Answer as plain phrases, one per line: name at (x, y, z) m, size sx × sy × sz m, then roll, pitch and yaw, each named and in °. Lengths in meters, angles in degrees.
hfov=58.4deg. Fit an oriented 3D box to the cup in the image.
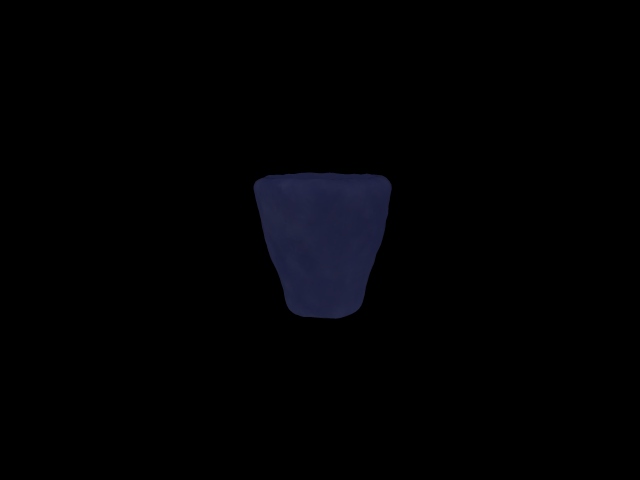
cup at (0.004, 0.001, 0.400) m, size 0.091 × 0.095 × 0.118 m, roll 1°, pitch 9°, yaw 8°
